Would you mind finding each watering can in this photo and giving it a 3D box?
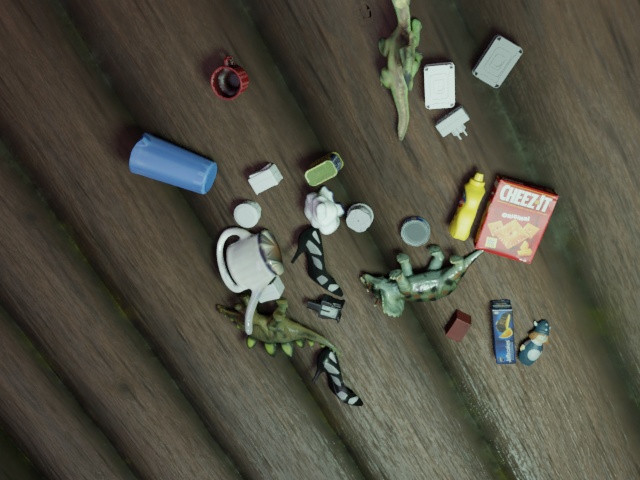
[{"bbox_3d":[-0.213,0.112,1.661,0.222,0.104,0.350,-24,82,21],"label":"watering can"}]

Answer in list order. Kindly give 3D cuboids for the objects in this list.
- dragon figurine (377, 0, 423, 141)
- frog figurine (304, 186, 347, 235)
[{"bbox_3d":[0.204,-0.429,1.291,0.122,0.247,0.404,-4,110,10],"label":"dragon figurine"},{"bbox_3d":[0.005,-0.077,1.526,0.122,0.162,0.135,-14,109,20],"label":"frog figurine"}]
